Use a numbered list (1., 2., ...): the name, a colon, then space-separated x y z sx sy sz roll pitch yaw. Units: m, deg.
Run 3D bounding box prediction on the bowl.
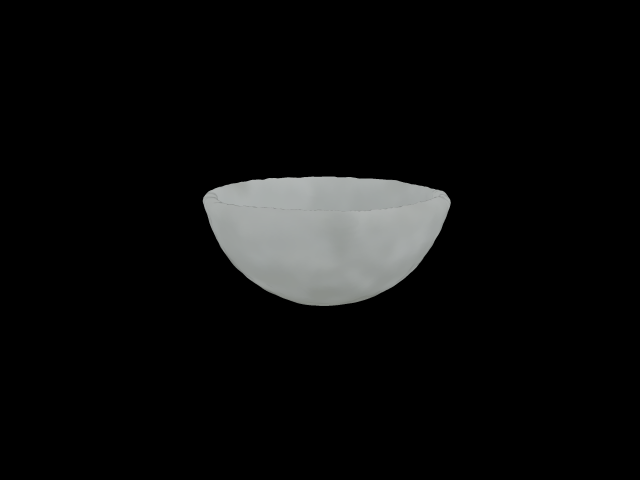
1. bowl: 0.004 0.001 0.400 0.167 0.075 0.167 0 14 0
